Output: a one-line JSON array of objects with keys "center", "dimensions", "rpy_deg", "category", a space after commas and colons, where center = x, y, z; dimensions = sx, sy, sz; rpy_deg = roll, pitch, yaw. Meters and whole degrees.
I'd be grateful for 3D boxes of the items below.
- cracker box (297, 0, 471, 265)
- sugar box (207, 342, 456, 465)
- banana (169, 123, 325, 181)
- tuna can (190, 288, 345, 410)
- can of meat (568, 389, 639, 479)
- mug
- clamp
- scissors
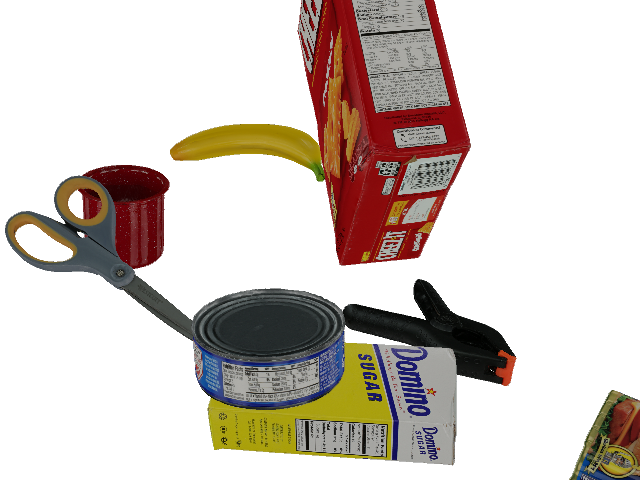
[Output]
[{"center": [0.035, -0.112, 0.760], "dimensions": [0.072, 0.214, 0.164], "rpy_deg": [-6, -25, -10], "category": "cracker box"}, {"center": [0.012, 0.116, 0.789], "dimensions": [0.176, 0.048, 0.093], "rpy_deg": [0, 31, 7], "category": "sugar box"}, {"center": [-0.080, -0.113, 1.281], "dimensions": [0.198, 0.037, 0.069], "rpy_deg": [8, 40, 16], "category": "banana"}, {"center": [-0.029, 0.060, 0.597], "dimensions": [0.086, 0.034, 0.086], "rpy_deg": [-1, 22, 0], "category": "tuna can"}, {"center": [0.237, 0.166, 0.787], "dimensions": [0.084, 0.057, 0.102], "rpy_deg": [21, 40, 22], "category": "can of meat"}, {"center": [-0.204, -0.028, 1.111], "dimensions": [0.093, 0.081, 0.117], "rpy_deg": [0, 28, -8], "category": "mug"}, {"center": [0.119, 0.085, 1.026], "dimensions": [0.172, 0.039, 0.120], "rpy_deg": [25, 36, 30], "category": "clamp"}, {"center": [-0.153, 0.010, 0.839], "dimensions": [0.202, 0.096, 0.016], "rpy_deg": [20, -26, 15], "category": "scissors"}]
